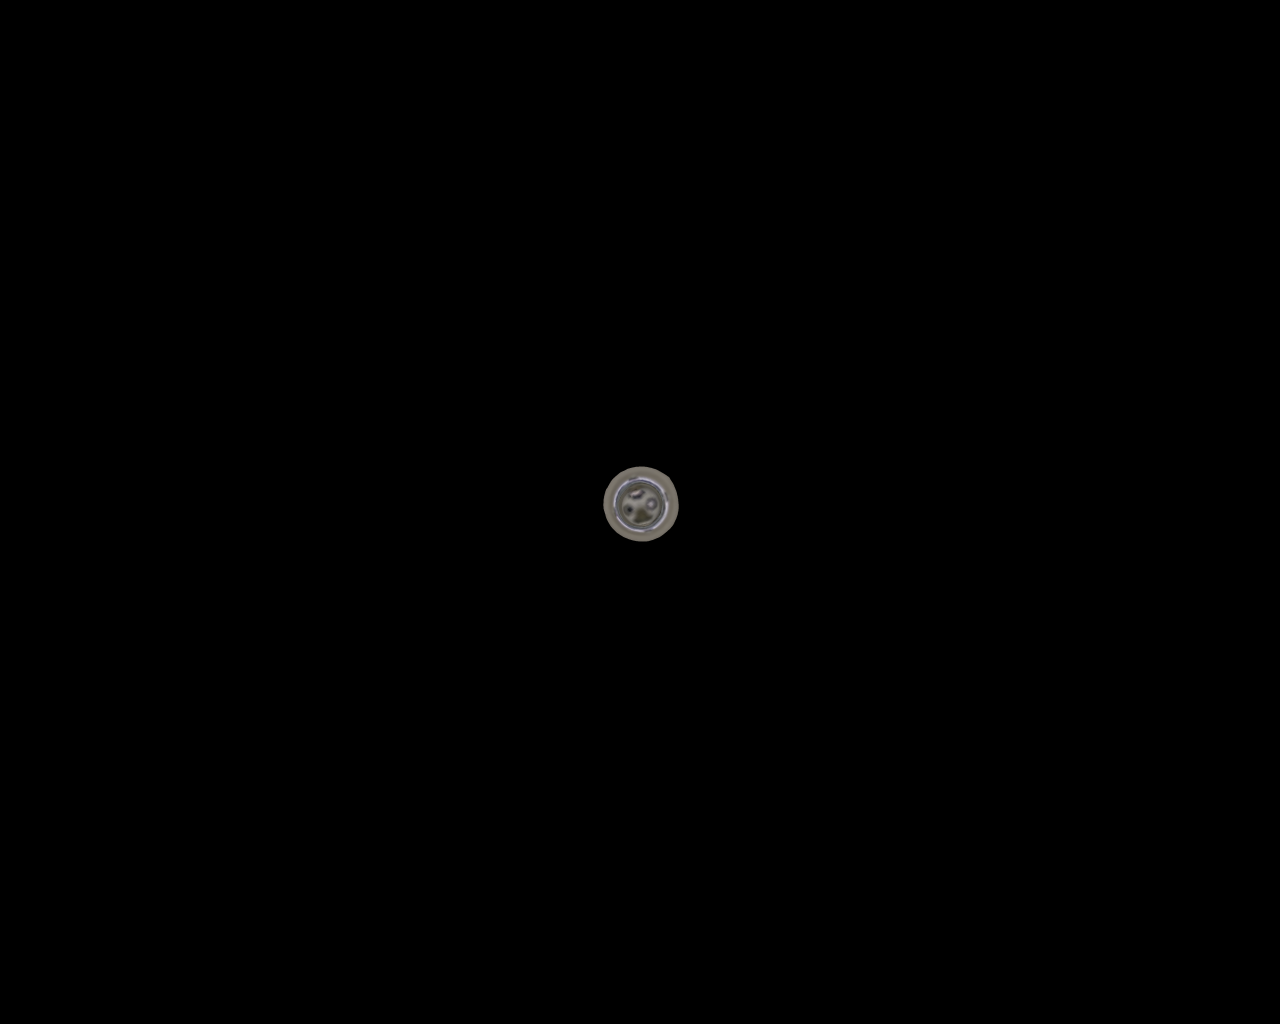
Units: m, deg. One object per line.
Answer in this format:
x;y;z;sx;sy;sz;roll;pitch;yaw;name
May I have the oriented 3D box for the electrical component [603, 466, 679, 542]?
0.001;-0.003;0.650;0.044;0.044;0.065;0;-4;0;electrical component
